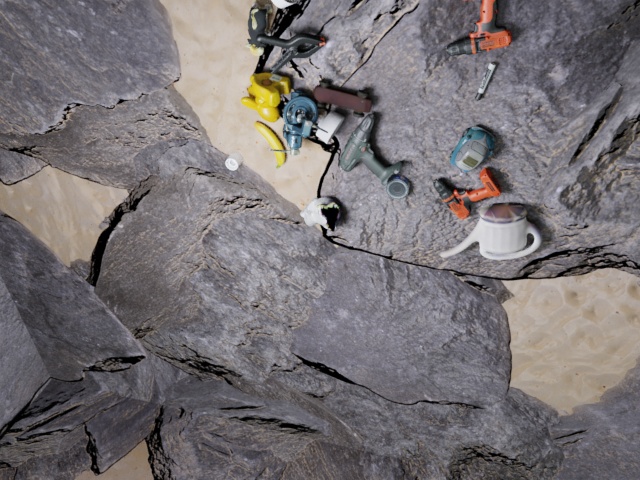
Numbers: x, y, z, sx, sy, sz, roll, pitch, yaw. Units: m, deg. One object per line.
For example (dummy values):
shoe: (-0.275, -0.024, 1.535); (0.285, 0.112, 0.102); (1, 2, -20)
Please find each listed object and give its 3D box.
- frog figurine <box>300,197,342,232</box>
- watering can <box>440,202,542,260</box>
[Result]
frog figurine: (0.006, -0.099, 1.971); (0.136, 0.124, 0.159); (41, 163, -23)
watering can: (0.595, -0.020, 1.803); (0.347, 0.106, 0.219); (-4, 123, 13)
